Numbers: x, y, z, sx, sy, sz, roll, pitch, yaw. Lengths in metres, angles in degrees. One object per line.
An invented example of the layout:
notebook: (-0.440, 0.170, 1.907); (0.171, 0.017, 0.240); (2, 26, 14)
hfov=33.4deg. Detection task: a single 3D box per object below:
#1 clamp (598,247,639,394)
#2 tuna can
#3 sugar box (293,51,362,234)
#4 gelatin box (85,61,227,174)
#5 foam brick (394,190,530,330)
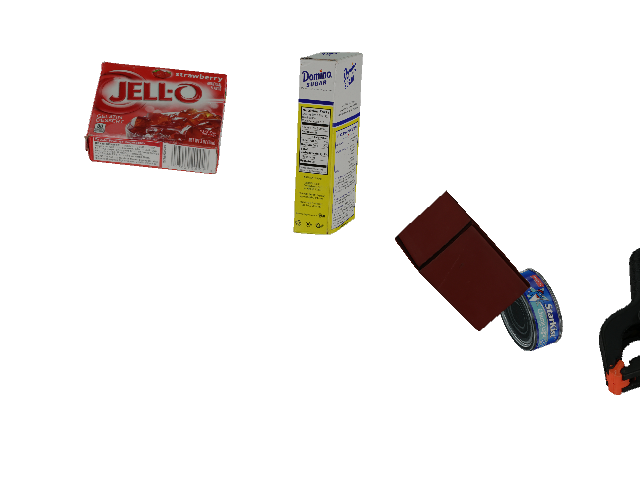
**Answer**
clamp: (0.300, 0.069, 0.973); (0.171, 0.039, 0.120); (-34, 38, -26)
tuna can: (0.225, 0.076, 1.157); (0.033, 0.086, 0.086); (-18, 4, -13)
sugar box: (0.008, -0.100, 1.082); (0.048, 0.176, 0.093); (5, 14, 17)
gelatin box: (-0.111, -0.085, 0.733); (0.089, 0.073, 0.030); (6, -39, -5)
foam brick: (0.101, 0.015, 0.759); (0.078, 0.051, 0.053); (44, 8, -31)
